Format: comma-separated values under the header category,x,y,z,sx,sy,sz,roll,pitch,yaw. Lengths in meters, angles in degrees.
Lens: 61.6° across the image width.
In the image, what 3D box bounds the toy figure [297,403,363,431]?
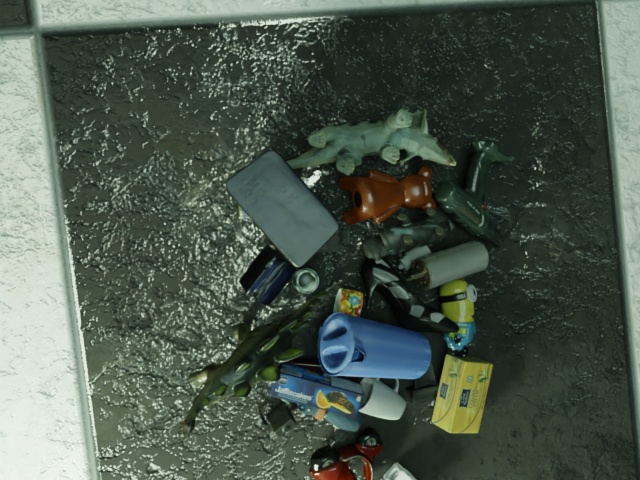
category,x,y,z,sx,sy,sz,roll,pitch,yaw
toy figure,0.021,0.397,1.243,0.154,0.058,0.064,22,82,-3

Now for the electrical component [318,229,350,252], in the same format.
category,x,y,z,sx,sy,sz,roll,pitch,yaw
electrical component,-0.002,-0.004,1.202,0.134,0.115,0.058,-3,95,-7

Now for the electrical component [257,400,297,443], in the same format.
category,x,y,z,sx,sy,sz,roll,pitch,yaw
electrical component,-0.097,0.402,1.223,0.102,0.078,0.045,-33,120,-1

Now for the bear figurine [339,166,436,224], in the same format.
category,x,y,z,sx,sy,sz,roll,pitch,yaw
bear figurine,0.160,-0.106,1.237,0.196,0.132,0.120,-12,94,-26

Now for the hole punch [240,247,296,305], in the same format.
category,x,y,z,sx,sy,sz,roll,pitch,yaw
hole punch,-0.110,0.087,1.193,0.092,0.116,0.142,41,86,-15

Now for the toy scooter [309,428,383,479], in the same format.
category,x,y,z,sx,sy,sz,roll,pitch,yaw
toy scooter,0.072,0.531,1.245,0.184,0.075,0.135,-20,95,-11

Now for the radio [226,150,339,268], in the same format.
category,x,y,z,sx,sy,sz,roll,pitch,yaw
radio,-0.074,-0.065,1.105,0.131,0.073,0.229,-42,91,-5

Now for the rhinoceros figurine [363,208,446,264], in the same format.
category,x,y,z,sx,sy,sz,roll,pitch,yaw
rhinoceros figurine,0.190,-0.007,1.220,0.190,0.112,0.073,-16,68,-11

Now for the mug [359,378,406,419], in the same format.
category,x,y,z,sx,sy,sz,roll,pitch,yaw
mug,0.149,0.363,1.254,0.107,0.081,0.109,30,81,-18

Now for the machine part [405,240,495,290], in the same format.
category,x,y,z,sx,sy,sz,roll,pitch,yaw
machine part,0.303,0.057,1.245,0.243,0.079,0.079,-16,94,-23

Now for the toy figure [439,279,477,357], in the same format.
category,x,y,z,sx,sy,sz,roll,pitch,yaw
toy figure,0.323,0.180,1.269,0.089,0.082,0.180,3,94,-7

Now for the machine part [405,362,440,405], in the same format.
category,x,y,z,sx,sy,sz,roll,pitch,yaw
machine part,0.243,0.321,1.282,0.084,0.039,0.138,-7,93,-3

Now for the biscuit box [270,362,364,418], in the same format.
category,x,y,z,sx,sy,sz,roll,pitch,yaw
biscuit box,-0.008,0.330,1.187,0.203,0.059,0.062,16,99,-5

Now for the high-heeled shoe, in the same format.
category,x,y,z,sx,sy,sz,roll,pitch,yaw
high-heeled shoe,0.209,0.122,1.243,0.249,0.086,0.145,18,65,-2

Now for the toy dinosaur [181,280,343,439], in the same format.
category,x,y,z,sx,sy,sz,roll,pitch,yaw
toy dinosaur,-0.122,0.235,1.150,0.471,0.199,0.105,-47,111,-37

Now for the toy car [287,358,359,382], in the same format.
category,x,y,z,sx,sy,sz,roll,pitch,yaw
toy car,-0.011,0.302,1.237,0.202,0.053,0.089,4,97,-4

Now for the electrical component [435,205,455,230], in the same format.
category,x,y,z,sx,sy,sz,roll,pitch,yaw
electrical component,0.289,-0.064,1.287,0.063,0.021,0.094,-19,94,-7

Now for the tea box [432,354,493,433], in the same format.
category,x,y,z,sx,sy,sz,roll,pitch,yaw
tea box,0.335,0.360,1.265,0.098,0.068,0.169,11,92,-31

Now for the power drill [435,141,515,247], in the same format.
category,x,y,z,sx,sy,sz,roll,pitch,yaw
power drill,0.381,-0.114,1.265,0.232,0.086,0.207,25,90,-28

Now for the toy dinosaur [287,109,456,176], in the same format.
category,x,y,z,sx,sy,sz,roll,pitch,yaw
toy dinosaur,0.094,-0.215,1.201,0.405,0.192,0.131,-4,98,9
